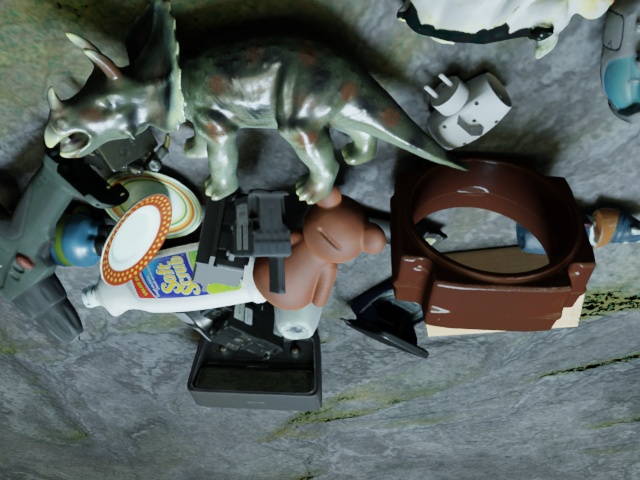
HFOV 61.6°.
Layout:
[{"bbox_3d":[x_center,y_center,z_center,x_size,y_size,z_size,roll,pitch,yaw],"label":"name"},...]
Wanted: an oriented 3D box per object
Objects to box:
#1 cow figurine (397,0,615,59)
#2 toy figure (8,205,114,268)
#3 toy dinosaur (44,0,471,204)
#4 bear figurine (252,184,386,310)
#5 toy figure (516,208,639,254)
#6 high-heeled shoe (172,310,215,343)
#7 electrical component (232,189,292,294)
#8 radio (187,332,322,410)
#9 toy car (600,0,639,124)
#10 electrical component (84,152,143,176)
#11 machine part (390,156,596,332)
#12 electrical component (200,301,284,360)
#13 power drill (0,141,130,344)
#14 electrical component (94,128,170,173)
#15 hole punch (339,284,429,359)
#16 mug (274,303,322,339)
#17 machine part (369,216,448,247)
[{"bbox_3d":[0.156,-0.201,0.464,0.167,0.068,0.098,13,146,-5],"label":"cow figurine"},{"bbox_3d":[-0.368,-0.004,0.748,0.180,0.082,0.089,0,129,13],"label":"toy figure"},{"bbox_3d":[-0.045,-0.141,0.527,0.405,0.131,0.192,-4,138,-1],"label":"toy dinosaur"},{"bbox_3d":[-0.002,0.000,0.674,0.120,0.132,0.196,39,124,-5],"label":"bear figurine"},{"bbox_3d":[0.334,-0.014,0.684,0.155,0.064,0.057,-6,102,6],"label":"toy figure"},{"bbox_3d":[-0.227,0.078,0.869,0.086,0.145,0.248,-42,99,0],"label":"high-heeled shoe"},{"bbox_3d":[-0.067,0.003,0.615,0.048,0.119,0.075,0,-178,-27],"label":"electrical component"},{"bbox_3d":[-0.109,0.230,0.965,0.230,0.131,0.073,1,140,4],"label":"radio"},{"bbox_3d":[0.302,-0.182,0.451,0.103,0.109,0.161,41,122,-12],"label":"toy car"},{"bbox_3d":[-0.254,-0.111,0.637,0.094,0.021,0.063,17,123,-15],"label":"electrical component"},{"bbox_3d":[0.181,-0.005,0.597,0.202,0.201,0.087,1,139,4],"label":"machine part"},{"bbox_3d":[-0.118,0.110,0.833,0.134,0.115,0.058,33,129,-30],"label":"electrical component"},{"bbox_3d":[-0.333,-0.005,0.668,0.207,0.086,0.232,-42,97,21],"label":"power drill"},{"bbox_3d":[-0.215,-0.118,0.597,0.045,0.078,0.102,16,133,57],"label":"electrical component"},{"bbox_3d":[0.118,0.126,0.868,0.142,0.092,0.116,27,166,-29],"label":"hole punch"},{"bbox_3d":[-0.032,0.101,0.820,0.081,0.107,0.109,-2,138,10],"label":"mug"},{"bbox_3d":[0.098,-0.007,0.733,0.139,0.039,0.084,14,148,-15],"label":"machine part"}]
